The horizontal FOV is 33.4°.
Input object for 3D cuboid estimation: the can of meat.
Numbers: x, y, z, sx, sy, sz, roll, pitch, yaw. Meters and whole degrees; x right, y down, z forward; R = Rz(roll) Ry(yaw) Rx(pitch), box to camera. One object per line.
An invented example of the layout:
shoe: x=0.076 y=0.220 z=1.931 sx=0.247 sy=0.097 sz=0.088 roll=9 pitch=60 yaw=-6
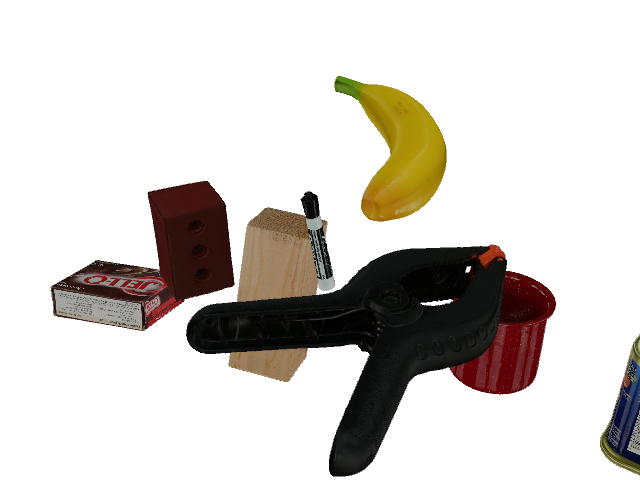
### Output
can of meat: x=0.228 y=0.091 z=0.693 sx=0.057 sy=0.084 sz=0.101 roll=22 pitch=37 yaw=24

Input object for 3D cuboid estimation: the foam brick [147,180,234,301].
foam brick: x=-0.105 y=-0.001 z=0.869 sx=0.053 sy=0.078 sz=0.051 roll=-15 pitch=30 yaw=-17

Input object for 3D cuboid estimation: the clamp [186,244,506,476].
clamp: x=0.035 y=0.049 z=0.517 sx=0.171 sy=0.039 sz=0.120 roll=-19 pitch=46 yaw=-25

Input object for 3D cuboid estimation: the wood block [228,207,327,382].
wood block: x=-0.058 y=0.072 z=1.440 sx=0.090 sy=0.206 sz=0.090 roll=13 pitch=21 yaw=11

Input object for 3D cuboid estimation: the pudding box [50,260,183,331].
pudding box: x=-0.213 y=0.057 z=1.131 sx=0.114 sy=0.039 sz=0.090 roll=5 pitch=18 yaw=20

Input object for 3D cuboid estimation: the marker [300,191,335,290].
marker: x=-0.003 y=0.001 z=1.192 sx=0.020 sy=0.121 sz=0.020 roll=-9 pitch=28 yaw=5

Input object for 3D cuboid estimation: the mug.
mug: x=0.158 y=0.078 z=0.972 sx=0.093 sy=0.081 sz=0.117 roll=-1 pitch=29 yaw=-7

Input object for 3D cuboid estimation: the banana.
banana: x=0.051 y=-0.061 z=0.718 sx=0.069 sy=0.037 sz=0.198 roll=-2 pitch=29 yaw=-5
